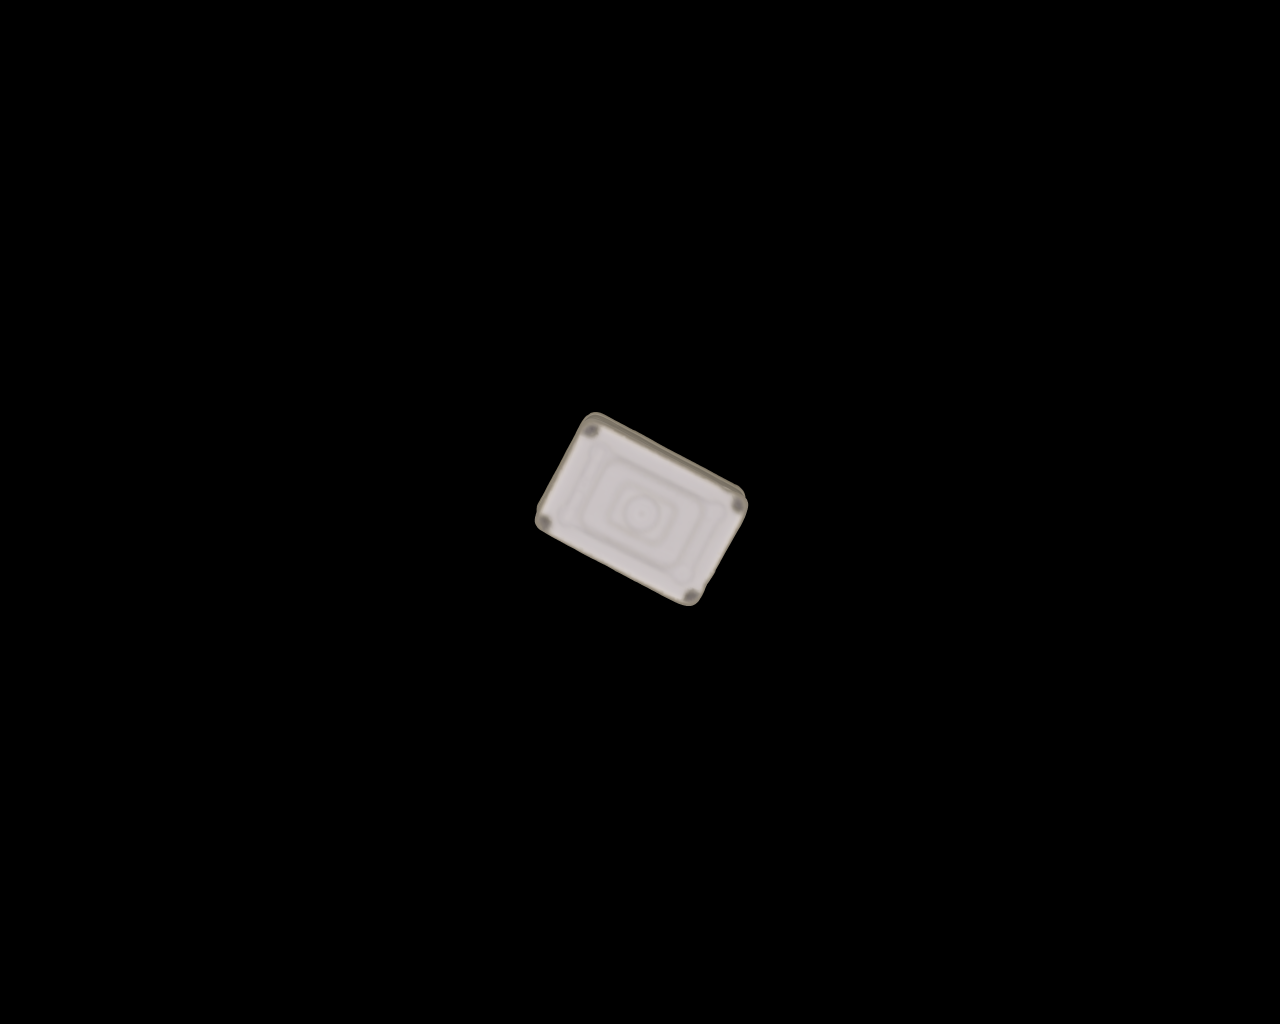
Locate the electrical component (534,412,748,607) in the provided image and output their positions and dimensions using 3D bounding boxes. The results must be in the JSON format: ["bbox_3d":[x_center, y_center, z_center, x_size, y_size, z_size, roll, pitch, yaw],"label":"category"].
[{"bbox_3d":[0.001,-0.003,0.650,0.113,0.078,0.057,28,7,-4],"label":"electrical component"}]
